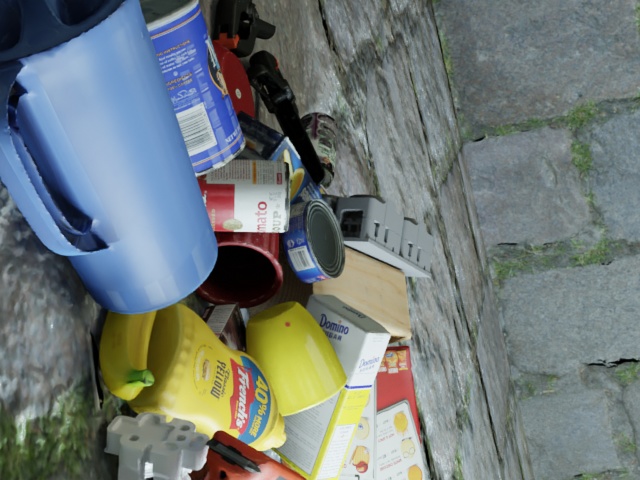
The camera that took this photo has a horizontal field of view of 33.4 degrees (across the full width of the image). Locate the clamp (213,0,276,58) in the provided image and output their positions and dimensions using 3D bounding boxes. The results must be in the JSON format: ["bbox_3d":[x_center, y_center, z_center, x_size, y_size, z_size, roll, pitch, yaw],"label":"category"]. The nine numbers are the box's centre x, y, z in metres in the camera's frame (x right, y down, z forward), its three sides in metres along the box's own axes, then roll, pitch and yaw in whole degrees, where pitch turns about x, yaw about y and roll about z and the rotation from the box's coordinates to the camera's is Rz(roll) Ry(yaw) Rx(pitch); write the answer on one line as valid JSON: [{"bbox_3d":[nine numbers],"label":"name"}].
[{"bbox_3d":[-0.094,-0.278,1.270,0.171,0.039,0.120,-67,143,-62],"label":"clamp"}]

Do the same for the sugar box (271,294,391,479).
[{"bbox_3d":[0.005,0.155,1.117,0.048,0.093,0.176,7,108,-48],"label":"sugar box"}]

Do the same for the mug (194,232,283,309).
[{"bbox_3d":[-0.092,0.003,1.052,0.117,0.093,0.081,27,38,-23],"label":"mug"}]

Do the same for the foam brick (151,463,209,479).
[{"bbox_3d":[-0.107,0.227,0.907,0.051,0.053,0.078,-61,139,-65],"label":"foam brick"}]

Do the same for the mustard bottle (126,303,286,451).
[{"bbox_3d":[-0.089,0.139,0.939,0.191,0.058,0.096,44,44,-44],"label":"mustard bottle"}]

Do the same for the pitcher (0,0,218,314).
[{"bbox_3d":[-0.162,-0.058,0.768,0.145,0.149,0.243,34,-30,47],"label":"pitcher"}]

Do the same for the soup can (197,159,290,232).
[{"bbox_3d":[-0.081,-0.041,0.992,0.068,0.102,0.068,-179,-90,-85],"label":"soup can"}]

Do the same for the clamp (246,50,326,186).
[{"bbox_3d":[-0.054,-0.175,1.258,0.164,0.036,0.210,59,7,-38],"label":"clamp"}]

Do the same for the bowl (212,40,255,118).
[{"bbox_3d":[-0.109,-0.145,1.112,0.162,0.055,0.162,-10,90,-74],"label":"bowl"}]

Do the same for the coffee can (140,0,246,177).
[{"bbox_3d":[-0.134,-0.134,0.933,0.102,0.103,0.140,-71,147,-59],"label":"coffee can"}]

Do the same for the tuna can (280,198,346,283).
[{"bbox_3d":[-0.007,0.001,1.111,0.086,0.034,0.086,42,41,-51],"label":"tuna can"}]

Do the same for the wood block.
[{"bbox_3d":[0.013,0.065,1.243,0.205,0.091,0.090,24,55,-52],"label":"wood block"}]

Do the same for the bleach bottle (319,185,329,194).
[{"bbox_3d":[-0.027,-0.038,1.322,0.250,0.068,0.102,49,36,-56],"label":"bleach bottle"}]

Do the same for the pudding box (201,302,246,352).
[{"bbox_3d":[-0.092,0.131,1.036,0.090,0.039,0.113,-69,146,-61],"label":"pudding box"}]

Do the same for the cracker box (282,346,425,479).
[{"bbox_3d":[0.035,0.233,1.230,0.163,0.072,0.214,0,80,-38],"label":"cracker box"}]

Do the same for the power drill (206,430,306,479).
[{"bbox_3d":[-0.083,0.251,0.824,0.187,0.057,0.184,-61,155,-13],"label":"power drill"}]

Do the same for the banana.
[{"bbox_3d":[-0.143,0.063,0.856,0.037,0.070,0.198,47,24,-31],"label":"banana"}]
